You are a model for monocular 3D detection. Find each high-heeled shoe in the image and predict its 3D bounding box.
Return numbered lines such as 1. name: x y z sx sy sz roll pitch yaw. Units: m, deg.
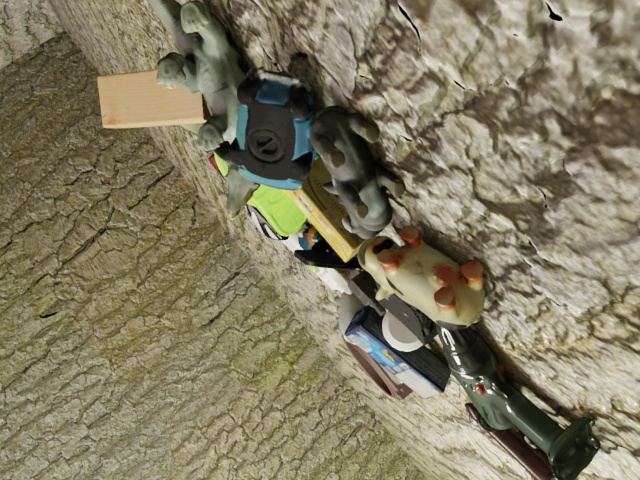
1. high-heeled shoe: -0.125 -0.109 1.107 0.145 0.086 0.248 42 155 38

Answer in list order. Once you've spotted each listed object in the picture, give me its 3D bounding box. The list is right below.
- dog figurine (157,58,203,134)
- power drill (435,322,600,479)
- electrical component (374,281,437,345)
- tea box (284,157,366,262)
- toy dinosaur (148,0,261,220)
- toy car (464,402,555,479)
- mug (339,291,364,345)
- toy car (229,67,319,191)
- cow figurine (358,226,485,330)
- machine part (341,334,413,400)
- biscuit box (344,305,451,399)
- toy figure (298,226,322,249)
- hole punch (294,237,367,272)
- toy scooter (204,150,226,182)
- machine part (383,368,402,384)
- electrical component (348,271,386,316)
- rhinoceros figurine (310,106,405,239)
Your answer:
1. dog figurine: -0.229 -0.257 1.057 0.190 0.121 0.172 40 -147 1
2. power drill: 0.252 0.210 0.712 0.208 0.086 0.231 30 158 50
3. electrical component: 0.141 0.096 0.839 0.115 0.058 0.134 44 166 39
4. tea box: 0.015 -0.056 0.827 0.169 0.068 0.098 49 169 5
5. toy dinosaur: -0.153 -0.234 0.815 0.192 0.131 0.404 -97 -14 -74
6. toy car: 0.325 0.338 0.884 0.202 0.053 0.089 44 177 15
7. mug: 0.086 0.149 1.068 0.081 0.109 0.107 31 -142 -19
8. toy car: -0.052 -0.152 0.692 0.109 0.103 0.161 13 130 7
9. cow figurine: 0.126 0.048 0.697 0.195 0.085 0.127 32 160 43
10. machine part: 0.148 0.287 1.313 0.201 0.087 0.201 51 169 2
11. biscuit box: 0.144 0.204 0.988 0.202 0.063 0.059 40 139 -6
12. toy figure: -0.004 -0.003 1.083 0.154 0.064 0.057 172 97 -71
13. hole punch: 0.026 0.002 0.938 0.116 0.092 0.142 10 -177 -21
14. toy scooter: -0.225 -0.187 1.314 0.135 0.075 0.184 55 171 -16
15. machine part: 0.143 0.226 1.172 0.243 0.079 0.079 51 168 2
16. electrical component: 0.093 0.087 0.975 0.102 0.078 0.045 42 142 15
17. rhinoceros figurine: 0.041 -0.073 0.668 0.112 0.073 0.190 35 160 49
